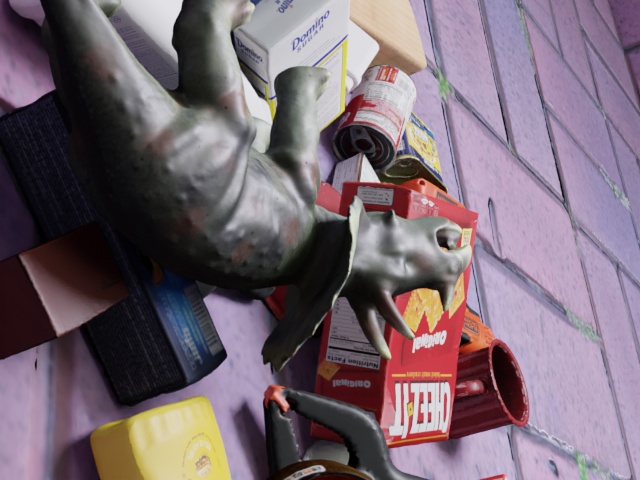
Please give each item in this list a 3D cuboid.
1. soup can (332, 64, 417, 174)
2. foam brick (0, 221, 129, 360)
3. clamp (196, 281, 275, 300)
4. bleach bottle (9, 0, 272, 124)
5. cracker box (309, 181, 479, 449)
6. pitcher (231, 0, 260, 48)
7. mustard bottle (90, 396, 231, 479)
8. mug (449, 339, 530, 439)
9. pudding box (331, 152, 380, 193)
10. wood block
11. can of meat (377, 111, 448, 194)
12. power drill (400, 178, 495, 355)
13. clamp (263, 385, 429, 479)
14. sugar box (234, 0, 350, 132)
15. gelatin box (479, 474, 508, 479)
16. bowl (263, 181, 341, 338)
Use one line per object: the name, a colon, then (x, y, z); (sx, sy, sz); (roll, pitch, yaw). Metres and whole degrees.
soup can: (0.059, -0.128, 1.122); (0.068, 0.069, 0.102); (51, 42, -31)
foam brick: (-0.160, 0.029, 0.626); (0.053, 0.051, 0.078); (67, 26, -5)
clamp: (-0.076, 0.010, 0.797); (0.171, 0.039, 0.120); (-30, 124, -51)
bleach bottle: (-0.113, -0.123, 0.800); (0.250, 0.103, 0.068); (49, 49, -49)
cracker box: (0.070, 0.067, 0.920); (0.164, 0.072, 0.214); (14, 83, -62)
pitcher: (-0.124, -0.245, 0.831); (0.242, 0.145, 0.149); (30, 30, -47)
mustard bottle: (-0.076, 0.196, 0.653); (0.096, 0.058, 0.191); (-2, 73, -67)
mug: (0.155, 0.157, 1.096); (0.117, 0.082, 0.093); (7, 64, -61)
pudding box: (0.046, -0.026, 1.062); (0.090, 0.039, 0.113); (58, 17, -20)
wood block: (0.022, -0.232, 1.127); (0.205, 0.091, 0.090); (16, 57, -59)
can of meat: (0.097, -0.096, 1.206); (0.102, 0.058, 0.084); (37, 38, -48)
power drill: (0.117, 0.031, 1.152); (0.184, 0.057, 0.187); (30, 47, -47)
clamp: (0.036, 0.188, 0.812); (0.210, 0.164, 0.036); (58, -14, -5)
sugar box: (-0.022, -0.140, 0.879); (0.048, 0.093, 0.176); (41, -20, 20)
gelatin box: (0.141, 0.264, 0.999); (0.030, 0.073, 0.089); (60, 27, -17)
bowl: (-0.006, 0.001, 0.938); (0.162, 0.055, 0.162); (43, 35, -41)
